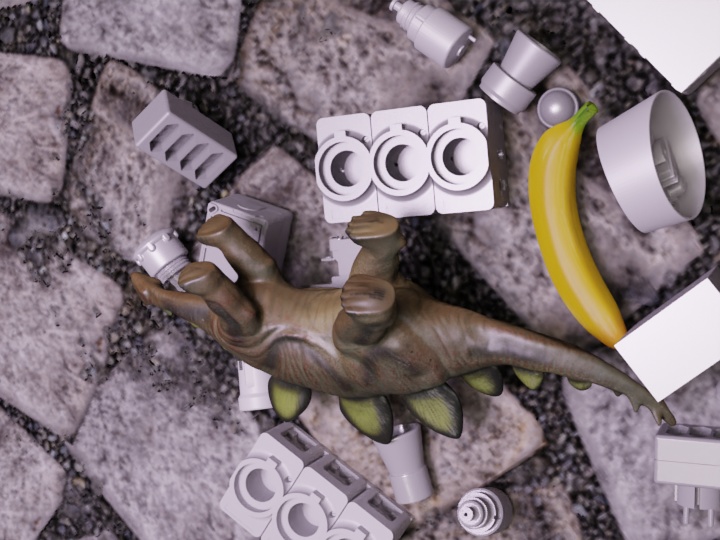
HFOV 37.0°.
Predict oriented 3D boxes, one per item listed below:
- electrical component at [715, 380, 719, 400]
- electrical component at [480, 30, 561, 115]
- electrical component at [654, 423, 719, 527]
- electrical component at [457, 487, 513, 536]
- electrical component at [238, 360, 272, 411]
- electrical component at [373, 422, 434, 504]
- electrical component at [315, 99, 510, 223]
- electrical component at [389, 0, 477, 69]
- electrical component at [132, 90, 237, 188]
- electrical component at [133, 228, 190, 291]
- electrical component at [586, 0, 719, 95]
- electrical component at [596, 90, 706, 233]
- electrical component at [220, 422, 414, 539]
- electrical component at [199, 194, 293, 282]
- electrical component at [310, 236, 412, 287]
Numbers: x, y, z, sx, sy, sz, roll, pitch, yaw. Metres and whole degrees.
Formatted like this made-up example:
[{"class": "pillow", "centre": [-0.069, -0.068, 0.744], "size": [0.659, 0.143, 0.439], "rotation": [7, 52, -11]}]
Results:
[{"class": "electrical component", "centre": [0.306, 0.082, 0.832], "size": [0.045, 0.045, 0.055], "rotation": [28, 105, 17]}, {"class": "electrical component", "centre": [0.130, -0.161, 0.879], "size": [0.045, 0.045, 0.055], "rotation": [42, 109, 13]}, {"class": "electrical component", "centre": [0.270, 0.166, 0.853], "size": [0.066, 0.047, 0.076], "rotation": [2, 96, 22]}, {"class": "electrical component", "centre": [0.102, 0.205, 0.912], "size": [0.040, 0.078, 0.040], "rotation": [-4, 80, 23]}, {"class": "electrical component", "centre": [-0.094, 0.105, 0.999], "size": [0.040, 0.040, 0.046], "rotation": [-8, 86, 22]}, {"class": "electrical component", "centre": [0.041, 0.173, 0.950], "size": [0.044, 0.044, 0.065], "rotation": [-14, 95, 22]}, {"class": "electrical component", "centre": [0.043, -0.091, 0.911], "size": [0.150, 0.062, 0.089], "rotation": [-4, 94, 22]}, {"class": "electrical component", "centre": [0.059, -0.203, 0.906], "size": [0.078, 0.040, 0.040], "rotation": [38, 108, 14]}, {"class": "electrical component", "centre": [-0.163, -0.131, 0.989], "size": [0.047, 0.083, 0.075], "rotation": [-41, 42, 21]}, {"class": "electrical component", "centre": [-0.181, -0.005, 1.020], "size": [0.048, 0.048, 0.062], "rotation": [-38, 88, 21]}, {"class": "electrical component", "centre": [0.230, -0.218, 0.824], "size": [0.089, 0.062, 0.150], "rotation": [-46, 78, 20]}, {"class": "electrical component", "centre": [0.225, -0.080, 0.822], "size": [0.064, 0.099, 0.099], "rotation": [-25, 86, 28]}, {"class": "electrical component", "centre": [-0.042, 0.220, 0.976], "size": [0.150, 0.062, 0.089], "rotation": [36, 107, 15]}, {"class": "electrical component", "centre": [-0.105, -0.015, 0.982], "size": [0.062, 0.061, 0.096], "rotation": [20, 110, 19]}, {"class": "electrical component", "centre": [0.000, 0.000, 0.948], "size": [0.081, 0.042, 0.063], "rotation": [-3, 93, 21]}]
